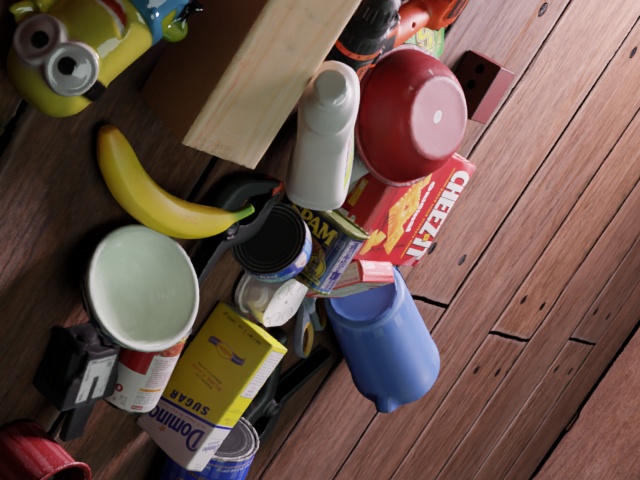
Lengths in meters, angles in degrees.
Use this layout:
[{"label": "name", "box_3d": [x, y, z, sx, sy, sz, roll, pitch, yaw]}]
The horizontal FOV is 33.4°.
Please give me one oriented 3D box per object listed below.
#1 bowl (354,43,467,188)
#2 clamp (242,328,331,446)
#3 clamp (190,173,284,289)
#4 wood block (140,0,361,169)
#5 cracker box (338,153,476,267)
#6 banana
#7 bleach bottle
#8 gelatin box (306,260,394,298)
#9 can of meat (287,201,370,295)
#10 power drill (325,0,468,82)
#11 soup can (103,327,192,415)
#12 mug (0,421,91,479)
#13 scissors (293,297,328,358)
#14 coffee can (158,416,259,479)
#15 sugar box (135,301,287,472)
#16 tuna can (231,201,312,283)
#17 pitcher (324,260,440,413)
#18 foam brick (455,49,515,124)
[{"label": "bowl", "box_3d": [0.112, -0.136, 1.182, 0.161, 0.055, 0.162, -9, 104, -39]}, {"label": "clamp", "box_3d": [-0.066, 0.216, 1.436, 0.210, 0.036, 0.164, -61, 151, 6]}, {"label": "clamp", "box_3d": [-0.106, -0.008, 1.113, 0.171, 0.039, 0.120, -31, 141, -33]}, {"label": "wood block", "box_3d": [-0.053, -0.177, 0.911, 0.090, 0.091, 0.206, 17, 113, -46]}, {"label": "cracker box", "box_3d": [0.096, -0.052, 1.341, 0.164, 0.072, 0.213, -59, 153, 12]}, {"label": "banana", "box_3d": [-0.147, -0.043, 0.991, 0.197, 0.037, 0.069, 29, 98, -48]}, {"label": "bleach bottle", "box_3d": [0.004, -0.103, 1.031, 0.251, 0.068, 0.102, 100, 0, -80]}, {"label": "gelatin box", "box_3d": [0.035, 0.048, 1.312, 0.089, 0.030, 0.073, -18, 167, 34]}, {"label": "can of meat", "box_3d": [-0.008, 0.001, 1.212, 0.084, 0.102, 0.057, -57, 153, 12]}, {"label": "power drill", "box_3d": [0.079, -0.230, 1.075, 0.187, 0.057, 0.185, -36, 174, -28]}, {"label": "soup can", "box_3d": [-0.184, 0.122, 1.114, 0.068, 0.069, 0.102, -5, 126, -55]}, {"label": "mug", "box_3d": [-0.298, 0.243, 1.061, 0.117, 0.082, 0.093, -45, 151, -17]}, {"label": "scissors", "box_3d": [-0.027, 0.083, 1.338, 0.201, 0.016, 0.096, 58, 47, -61]}, {"label": "coffee can", "box_3d": [-0.146, 0.292, 1.330, 0.102, 0.103, 0.140, -13, 133, -51]}, {"label": "sugar box", "box_3d": [-0.127, 0.169, 1.228, 0.176, 0.093, 0.048, -54, 152, 1]}, {"label": "tuna can", "box_3d": [-0.052, 0.003, 1.161, 0.086, 0.086, 0.033, -49, 154, -8]}, {"label": "pitcher", "box_3d": [0.084, 0.116, 1.474, 0.145, 0.149, 0.242, -34, 147, -6]}, {"label": "foam brick", "box_3d": [0.201, -0.195, 1.359, 0.051, 0.053, 0.078, 5, 117, -58]}]
